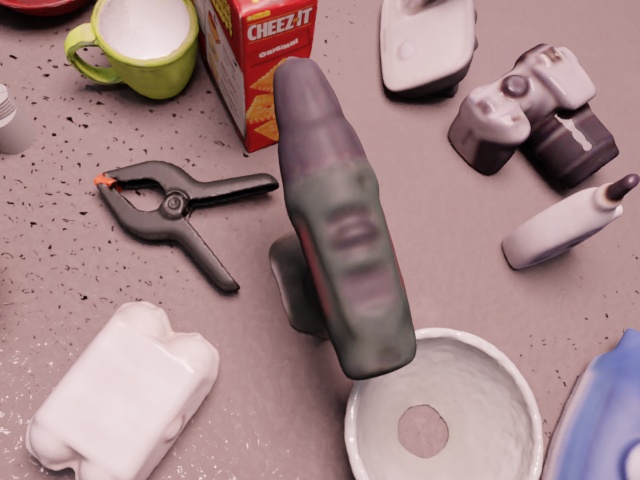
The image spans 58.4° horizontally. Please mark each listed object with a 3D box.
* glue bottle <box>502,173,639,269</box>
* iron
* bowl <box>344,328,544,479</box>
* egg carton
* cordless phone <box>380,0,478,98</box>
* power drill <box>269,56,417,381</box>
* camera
[{"bbox_3d":[0.232,-0.020,0.517,0.078,0.173,0.037,-17,75,-12],"label":"glue bottle"},{"bbox_3d":[0.269,0.197,0.467,0.118,0.141,0.258,32,71,4],"label":"iron"},{"bbox_3d":[0.098,0.163,0.493,0.167,0.074,0.167,2,72,-6],"label":"bowl"},{"bbox_3d":[-0.159,0.132,0.475,0.107,0.069,0.150,32,71,4],"label":"egg carton"},{"bbox_3d":[0.122,-0.242,0.570,0.094,0.185,0.147,1,72,-6],"label":"cordless phone"},{"bbox_3d":[0.004,0.002,0.464,0.076,0.208,0.229,-17,75,-12],"label":"power drill"},{"bbox_3d":[0.232,-0.118,0.588,0.143,0.101,0.136,-33,78,-15],"label":"camera"}]
